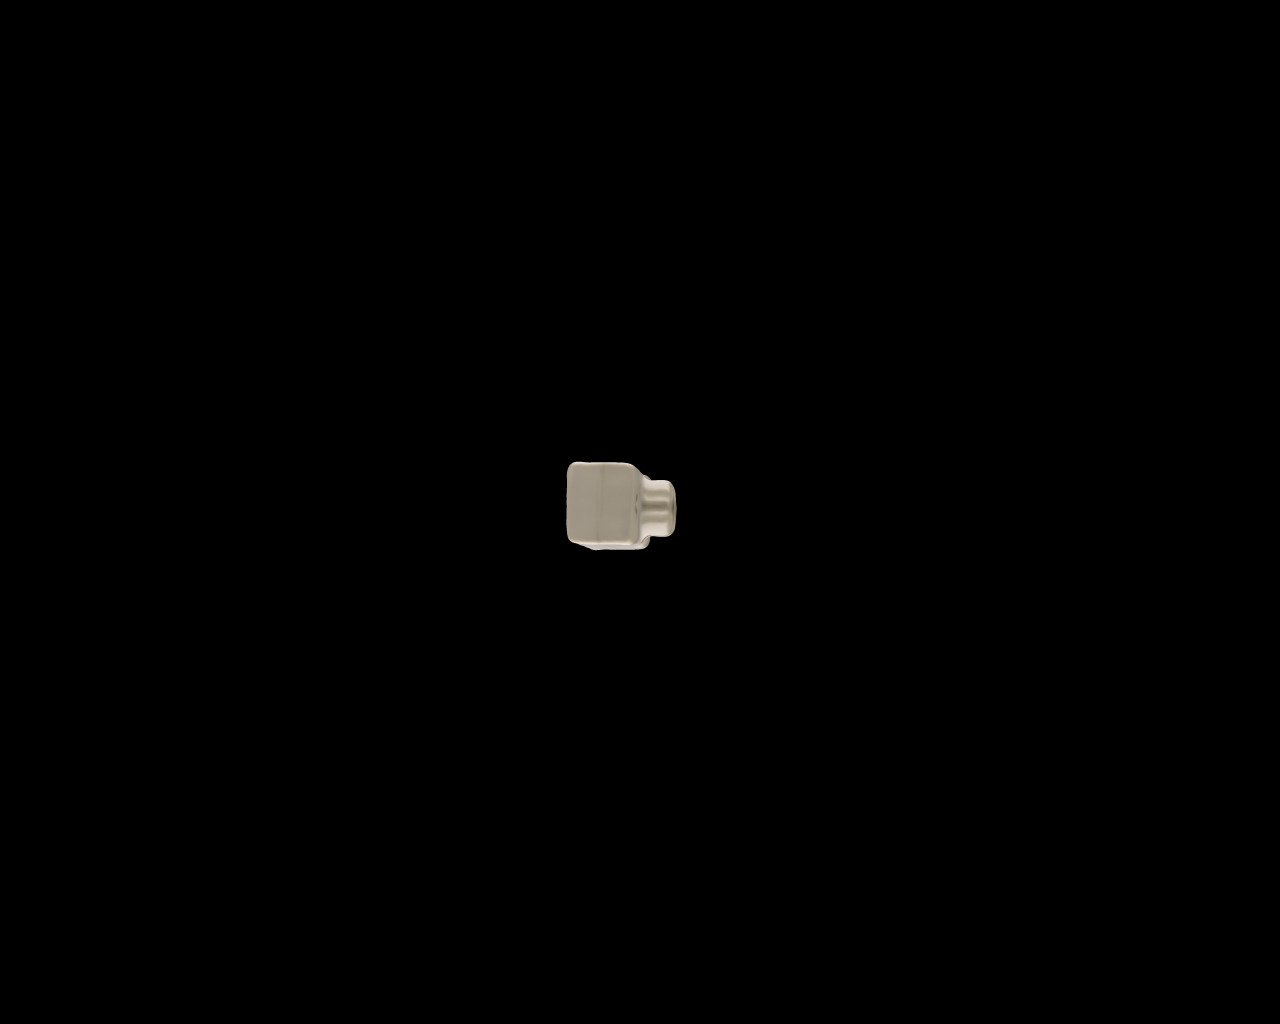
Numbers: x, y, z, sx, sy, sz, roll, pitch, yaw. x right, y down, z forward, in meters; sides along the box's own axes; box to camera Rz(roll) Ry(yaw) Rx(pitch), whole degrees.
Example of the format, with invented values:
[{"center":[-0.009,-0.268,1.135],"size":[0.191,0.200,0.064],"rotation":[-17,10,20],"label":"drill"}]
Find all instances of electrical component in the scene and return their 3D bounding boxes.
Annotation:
[{"center":[0.001,-0.003,0.650],"size":[0.076,0.047,0.083],"rotation":[-1,-4,7],"label":"electrical component"}]
